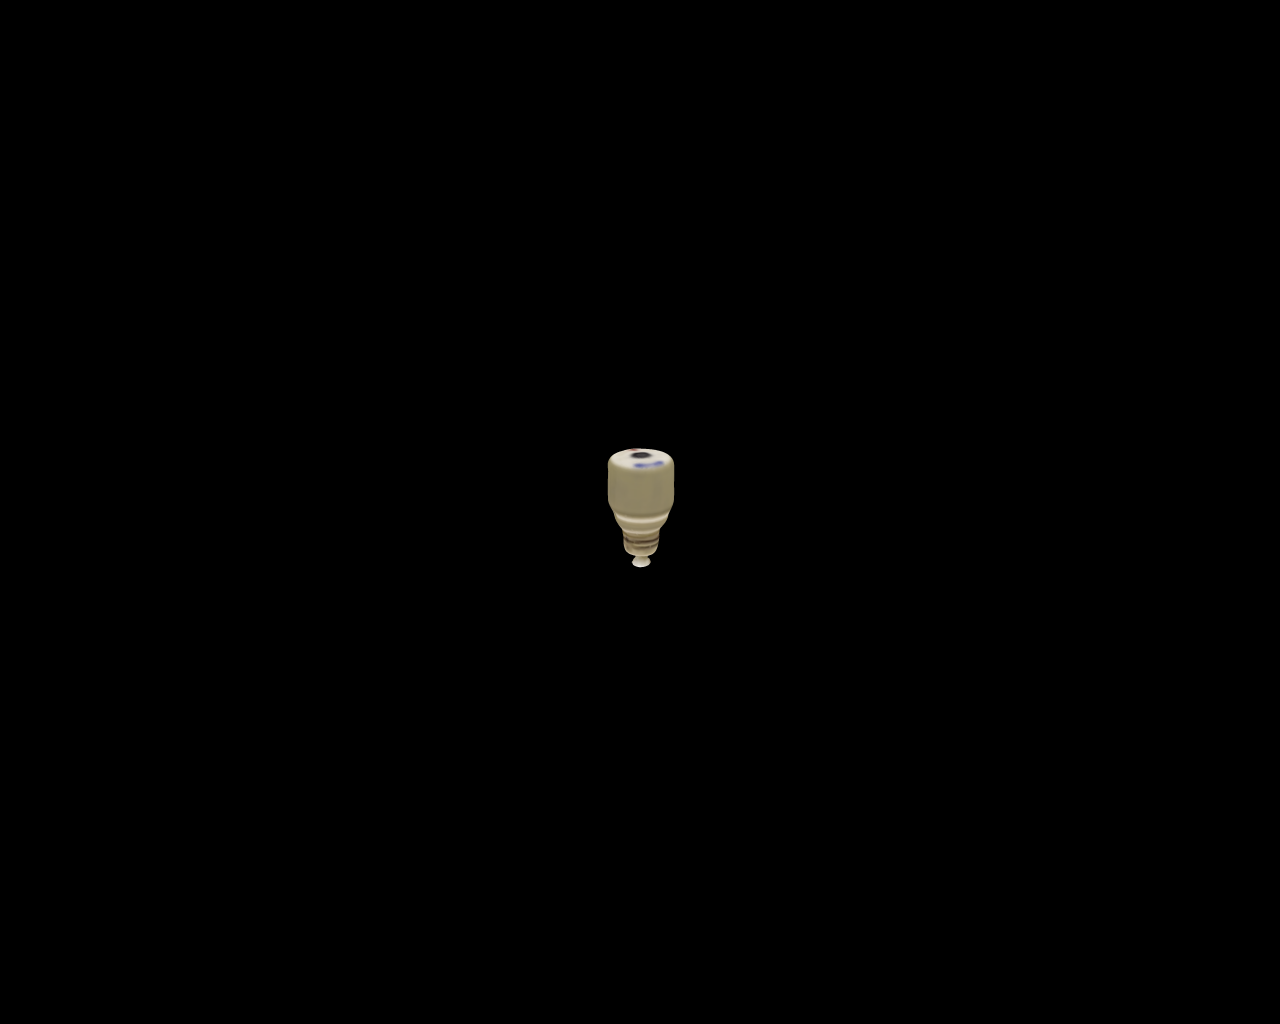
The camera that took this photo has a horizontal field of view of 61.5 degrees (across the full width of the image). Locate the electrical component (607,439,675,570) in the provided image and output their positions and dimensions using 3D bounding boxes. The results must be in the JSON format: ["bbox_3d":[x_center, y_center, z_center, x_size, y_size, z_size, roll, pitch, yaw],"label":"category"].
[{"bbox_3d":[0.001,-0.003,0.650,0.040,0.078,0.040,0,22,0],"label":"electrical component"}]
